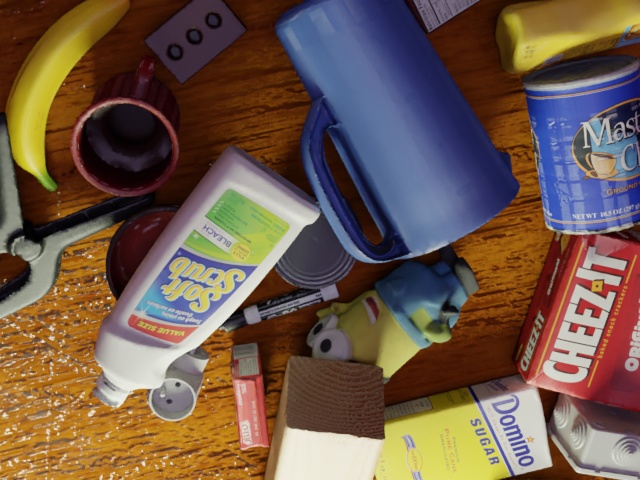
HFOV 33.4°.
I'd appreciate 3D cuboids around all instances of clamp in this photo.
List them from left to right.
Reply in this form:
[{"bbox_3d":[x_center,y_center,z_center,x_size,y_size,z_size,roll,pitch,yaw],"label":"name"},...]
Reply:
[{"bbox_3d":[-0.276,-0.009,0.978,0.164,0.036,0.210,36,104,-31],"label":"clamp"}]

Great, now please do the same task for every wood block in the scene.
[{"bbox_3d":[-0.002,0.216,1.004,0.090,0.091,0.206,8,129,-5],"label":"wood block"}]

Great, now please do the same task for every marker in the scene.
[{"bbox_3d":[-0.041,0.065,1.036,0.121,0.020,0.020,-18,106,1],"label":"marker"}]

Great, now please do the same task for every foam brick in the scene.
[{"bbox_3d":[-0.110,-0.183,0.946,0.078,0.051,0.053,-39,104,7],"label":"foam brick"}]

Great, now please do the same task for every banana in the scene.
[{"bbox_3d":[-0.238,-0.142,0.960,0.069,0.037,0.198,15,109,-36],"label":"banana"}]

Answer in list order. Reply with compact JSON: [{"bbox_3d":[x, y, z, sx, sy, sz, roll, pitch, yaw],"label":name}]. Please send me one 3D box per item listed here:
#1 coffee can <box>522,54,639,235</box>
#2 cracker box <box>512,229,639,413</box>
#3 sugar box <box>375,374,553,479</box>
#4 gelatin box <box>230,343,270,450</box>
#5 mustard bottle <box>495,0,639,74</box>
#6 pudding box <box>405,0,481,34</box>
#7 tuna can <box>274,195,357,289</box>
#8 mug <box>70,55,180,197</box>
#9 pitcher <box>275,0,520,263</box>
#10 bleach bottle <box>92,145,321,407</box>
[{"bbox_3d":[0.245,-0.088,0.969,0.103,0.103,0.140,-13,106,0],"label":"coffee can"},{"bbox_3d":[0.317,0.082,1.036,0.213,0.072,0.164,14,104,-7],"label":"cracker box"},{"bbox_3d":[0.138,0.200,1.071,0.176,0.048,0.093,-14,105,1],"label":"sugar box"},{"bbox_3d":[-0.068,0.148,1.020,0.030,0.089,0.073,-6,106,-4],"label":"gelatin box"},{"bbox_3d":[0.257,-0.196,0.942,0.191,0.096,0.058,-12,85,0],"label":"mustard bottle"},{"bbox_3d":[0.119,-0.245,0.929,0.113,0.039,0.090,-30,143,7],"label":"pudding box"},{"bbox_3d":[-0.007,0.001,1.012,0.086,0.034,0.086,-1,105,-3],"label":"tuna can"},{"bbox_3d":[-0.164,-0.107,0.938,0.093,0.081,0.117,13,118,-8],"label":"mug"},{"bbox_3d":[0.056,-0.108,0.935,0.145,0.149,0.243,-27,103,22],"label":"pitcher"},{"bbox_3d":[-0.112,0.044,0.938,0.102,0.068,0.251,34,98,-15],"label":"bleach bottle"}]
